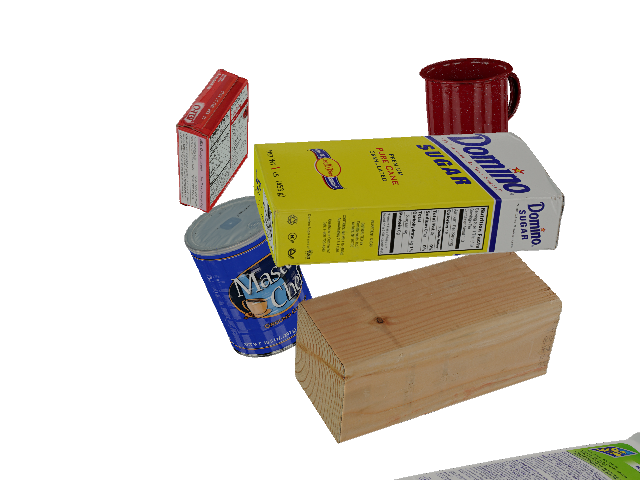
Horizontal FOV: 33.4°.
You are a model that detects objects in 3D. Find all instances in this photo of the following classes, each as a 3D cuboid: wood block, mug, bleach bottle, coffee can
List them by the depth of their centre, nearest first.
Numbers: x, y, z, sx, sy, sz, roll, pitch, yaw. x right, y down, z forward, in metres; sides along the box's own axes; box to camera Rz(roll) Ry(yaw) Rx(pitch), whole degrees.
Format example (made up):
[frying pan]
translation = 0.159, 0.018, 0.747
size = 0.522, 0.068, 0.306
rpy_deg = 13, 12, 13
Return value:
[bleach bottle]
translation = 0.159, 0.161, 0.627
size = 0.250, 0.068, 0.103
rpy_deg = -7, 20, -22
[wood block]
translation = 0.090, 0.084, 0.915
size = 0.205, 0.090, 0.091
rpy_deg = -14, 40, -21
[mug]
translation = 0.160, -0.139, 1.096
size = 0.117, 0.081, 0.093
rpy_deg = -21, 27, -31
[coffee can]
translation = -0.072, 0.038, 1.135
size = 0.103, 0.140, 0.103
rpy_deg = -16, 29, 9

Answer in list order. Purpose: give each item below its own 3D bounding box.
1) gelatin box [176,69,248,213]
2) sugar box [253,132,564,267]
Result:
[gelatin box]
translation = -0.085, -0.078, 0.843
size = 0.030, 0.073, 0.089
rpy_deg = 19, -39, 12
[sugar box]
translation = 0.051, -0.029, 0.662
size = 0.176, 0.048, 0.093
rpy_deg = -6, 32, -9
